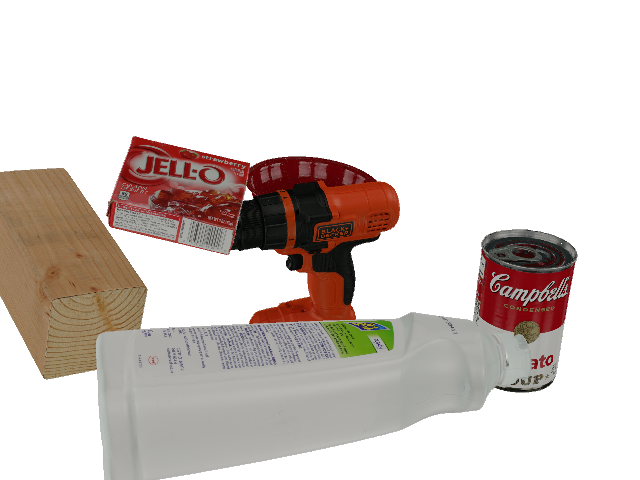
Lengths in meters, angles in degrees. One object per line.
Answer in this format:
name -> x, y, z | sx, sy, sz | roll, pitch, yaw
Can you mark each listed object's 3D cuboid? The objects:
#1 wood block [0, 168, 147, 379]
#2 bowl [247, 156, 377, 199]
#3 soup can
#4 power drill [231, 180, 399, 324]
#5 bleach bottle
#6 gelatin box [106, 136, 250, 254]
wood block -> -0.250, 0.024, 1.005 | 0.090, 0.091, 0.206 | -7, 38, -33
bowl -> -0.011, -0.043, 1.245 | 0.162, 0.055, 0.162 | 6, 26, -3
soup can -> 0.146, 0.051, 0.784 | 0.068, 0.102, 0.068 | 3, 24, -1
power drill -> -0.025, 0.029, 0.984 | 0.184, 0.188, 0.057 | -7, 47, -15
bleach bottle -> 0.001, 0.082, 0.610 | 0.250, 0.068, 0.102 | -4, 21, -11
gelatin box -> -0.099, -0.033, 0.757 | 0.089, 0.030, 0.073 | 14, 43, -5
